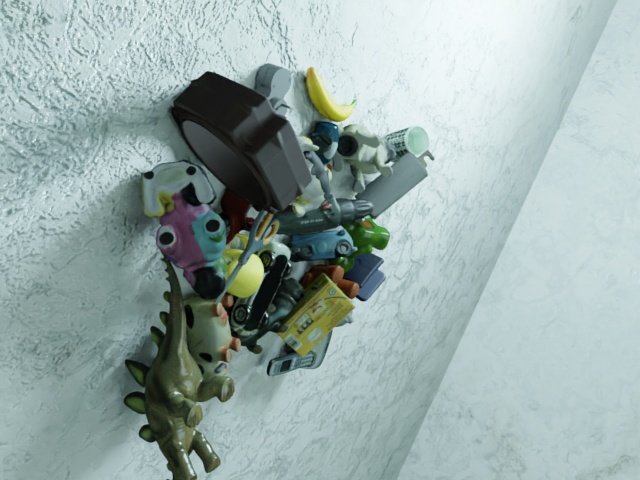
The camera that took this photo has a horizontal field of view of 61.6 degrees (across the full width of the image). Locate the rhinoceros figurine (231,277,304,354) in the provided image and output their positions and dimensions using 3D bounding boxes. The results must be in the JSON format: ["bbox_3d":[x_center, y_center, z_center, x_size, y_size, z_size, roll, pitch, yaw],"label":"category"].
[{"bbox_3d":[-0.112,0.163,1.184,0.190,0.112,0.073,-44,108,-6],"label":"rhinoceros figurine"}]

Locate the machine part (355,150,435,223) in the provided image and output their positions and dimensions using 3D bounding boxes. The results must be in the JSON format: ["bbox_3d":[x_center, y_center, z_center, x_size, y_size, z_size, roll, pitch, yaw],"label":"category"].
[{"bbox_3d":[0.170,-0.130,1.281,0.243,0.079,0.079,-40,149,4],"label":"machine part"}]

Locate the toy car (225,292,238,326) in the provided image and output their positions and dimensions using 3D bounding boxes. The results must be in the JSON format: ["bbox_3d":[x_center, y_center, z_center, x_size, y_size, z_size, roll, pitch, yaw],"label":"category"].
[{"bbox_3d":[-0.143,0.099,1.141,0.202,0.053,0.089,-47,144,-23],"label":"toy car"}]

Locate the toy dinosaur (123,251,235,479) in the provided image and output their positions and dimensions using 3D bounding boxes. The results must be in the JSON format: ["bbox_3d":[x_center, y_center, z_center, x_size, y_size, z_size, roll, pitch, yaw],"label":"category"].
[{"bbox_3d":[-0.257,0.259,0.942,0.105,0.199,0.470,-8,112,-56],"label":"toy dinosaur"}]

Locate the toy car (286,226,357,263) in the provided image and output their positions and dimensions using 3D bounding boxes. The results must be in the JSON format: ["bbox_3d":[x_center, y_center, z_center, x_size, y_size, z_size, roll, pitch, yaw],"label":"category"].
[{"bbox_3d":[-0.003,-0.004,1.223,0.162,0.109,0.103,-3,84,-20],"label":"toy car"}]

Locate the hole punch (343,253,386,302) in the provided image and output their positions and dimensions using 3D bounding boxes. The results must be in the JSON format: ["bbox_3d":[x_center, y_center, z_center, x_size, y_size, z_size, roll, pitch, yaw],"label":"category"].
[{"bbox_3d":[0.106,0.085,1.445,0.142,0.116,0.092,-49,154,-19],"label":"hole punch"}]

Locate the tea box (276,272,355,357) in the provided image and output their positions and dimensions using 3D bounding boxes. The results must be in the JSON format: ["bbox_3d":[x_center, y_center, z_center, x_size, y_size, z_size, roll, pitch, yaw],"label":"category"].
[{"bbox_3d":[-0.017,0.170,1.228,0.169,0.068,0.098,-42,112,-2],"label":"tea box"}]

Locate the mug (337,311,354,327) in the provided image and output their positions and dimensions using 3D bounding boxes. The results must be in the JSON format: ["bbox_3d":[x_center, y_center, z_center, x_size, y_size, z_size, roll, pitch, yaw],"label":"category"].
[{"bbox_3d":[0.041,0.180,1.443,0.081,0.110,0.107,-40,133,-10],"label":"mug"}]

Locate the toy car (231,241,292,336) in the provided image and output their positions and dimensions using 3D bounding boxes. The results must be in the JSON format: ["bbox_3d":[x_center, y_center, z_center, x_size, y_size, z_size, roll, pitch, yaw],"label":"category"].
[{"bbox_3d":[-0.119,0.099,1.087,0.073,0.056,0.201,27,87,-52],"label":"toy car"}]

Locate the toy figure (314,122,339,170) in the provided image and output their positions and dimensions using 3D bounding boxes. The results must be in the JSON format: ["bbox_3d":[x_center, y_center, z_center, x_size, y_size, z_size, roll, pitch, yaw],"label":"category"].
[{"bbox_3d":[0.000,-0.172,1.139,0.064,0.058,0.154,5,117,-17],"label":"toy figure"}]

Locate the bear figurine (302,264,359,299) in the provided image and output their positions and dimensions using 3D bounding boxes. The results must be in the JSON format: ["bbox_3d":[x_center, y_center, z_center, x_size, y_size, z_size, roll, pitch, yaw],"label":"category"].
[{"bbox_3d":[-0.015,0.157,1.309,0.120,0.132,0.196,49,62,-39],"label":"bear figurine"}]

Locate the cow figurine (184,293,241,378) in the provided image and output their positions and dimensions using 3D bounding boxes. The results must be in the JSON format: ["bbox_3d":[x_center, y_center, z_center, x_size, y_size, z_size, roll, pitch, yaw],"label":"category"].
[{"bbox_3d":[-0.224,0.198,1.040,0.085,0.127,0.194,-47,135,-63],"label":"cow figurine"}]

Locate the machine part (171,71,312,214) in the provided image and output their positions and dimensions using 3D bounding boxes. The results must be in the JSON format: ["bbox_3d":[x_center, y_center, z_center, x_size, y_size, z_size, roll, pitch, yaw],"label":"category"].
[{"bbox_3d":[-0.121,-0.143,0.824,0.087,0.202,0.200,-49,148,-18],"label":"machine part"}]

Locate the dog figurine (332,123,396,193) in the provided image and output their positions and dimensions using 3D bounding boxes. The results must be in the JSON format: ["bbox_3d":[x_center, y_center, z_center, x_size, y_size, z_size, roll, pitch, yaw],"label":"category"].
[{"bbox_3d":[0.098,-0.220,1.240,0.172,0.121,0.191,62,22,-24],"label":"dog figurine"}]

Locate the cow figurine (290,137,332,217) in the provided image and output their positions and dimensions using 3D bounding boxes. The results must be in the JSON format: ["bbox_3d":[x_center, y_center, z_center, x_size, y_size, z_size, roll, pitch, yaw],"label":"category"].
[{"bbox_3d":[-0.027,-0.132,0.983,0.098,0.068,0.167,-23,132,-13],"label":"cow figurine"}]

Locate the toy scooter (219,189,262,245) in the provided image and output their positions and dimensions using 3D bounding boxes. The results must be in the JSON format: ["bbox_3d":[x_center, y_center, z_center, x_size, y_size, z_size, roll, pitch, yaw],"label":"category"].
[{"bbox_3d":[-0.129,-0.066,1.006,0.183,0.075,0.135,-61,151,3],"label":"toy scooter"}]

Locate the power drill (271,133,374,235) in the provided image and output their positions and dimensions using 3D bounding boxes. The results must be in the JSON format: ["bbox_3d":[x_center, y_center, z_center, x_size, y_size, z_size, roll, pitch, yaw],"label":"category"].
[{"bbox_3d":[-0.002,-0.110,1.102,0.232,0.086,0.207,-18,131,-12],"label":"power drill"}]

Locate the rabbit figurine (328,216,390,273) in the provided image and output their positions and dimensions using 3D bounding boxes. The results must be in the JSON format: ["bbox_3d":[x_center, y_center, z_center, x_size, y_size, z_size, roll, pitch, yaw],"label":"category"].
[{"bbox_3d":[0.074,0.024,1.357,0.159,0.121,0.170,-13,139,-49],"label":"rabbit figurine"}]

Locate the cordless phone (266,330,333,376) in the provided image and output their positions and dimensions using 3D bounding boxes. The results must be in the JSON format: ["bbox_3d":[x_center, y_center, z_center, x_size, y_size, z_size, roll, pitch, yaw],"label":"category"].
[{"bbox_3d":[-0.062,0.272,1.378,0.184,0.089,0.146,-5,119,-51],"label":"cordless phone"}]

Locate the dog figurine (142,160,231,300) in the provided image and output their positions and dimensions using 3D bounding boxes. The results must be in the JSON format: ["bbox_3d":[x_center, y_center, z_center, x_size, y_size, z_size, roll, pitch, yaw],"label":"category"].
[{"bbox_3d":[-0.207,-0.006,0.883,0.108,0.191,0.219,-19,159,-10],"label":"dog figurine"}]
